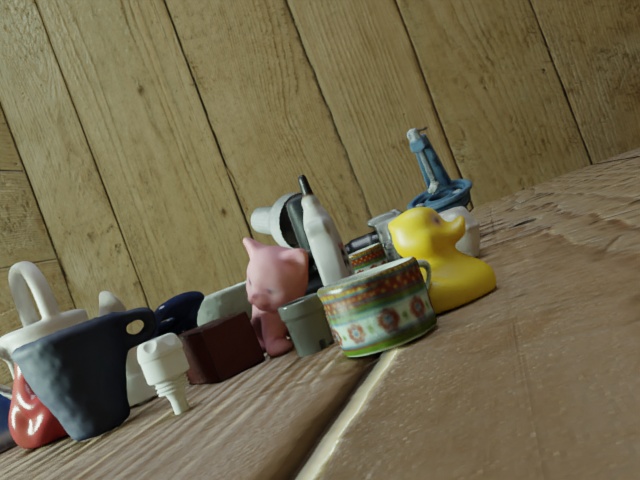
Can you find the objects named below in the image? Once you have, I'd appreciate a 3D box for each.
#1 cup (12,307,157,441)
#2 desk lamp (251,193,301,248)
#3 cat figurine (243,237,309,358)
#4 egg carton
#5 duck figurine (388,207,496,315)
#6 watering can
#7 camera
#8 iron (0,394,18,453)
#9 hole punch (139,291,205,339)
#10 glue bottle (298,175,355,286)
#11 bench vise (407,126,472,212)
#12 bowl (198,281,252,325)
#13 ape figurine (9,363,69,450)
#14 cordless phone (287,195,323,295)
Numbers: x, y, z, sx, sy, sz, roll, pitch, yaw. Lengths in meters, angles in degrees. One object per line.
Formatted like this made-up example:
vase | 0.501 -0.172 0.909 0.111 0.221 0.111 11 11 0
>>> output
cup | -0.191 0.117 0.500 0.118 0.095 0.091 -21 -1 -17
desk lamp | -0.067 0.016 1.223 0.118 0.213 0.202 -20 -1 -36
cat figurine | -0.047 0.051 0.576 0.067 0.118 0.127 -21 -1 -23
egg carton | 0.161 0.000 0.777 0.107 0.069 0.150 -21 -1 8
duck figurine | 0.084 0.017 0.477 0.104 0.086 0.077 -21 0 -1
watering can | -0.325 0.117 0.701 0.100 0.194 0.173 -21 -1 27
camera | 0.116 0.005 1.112 0.136 0.101 0.143 -21 -1 5
iron | -0.435 0.185 0.571 0.259 0.141 0.118 -20 -1 -31
hole punch | -0.215 0.132 0.817 0.101 0.091 0.109 -21 -1 24
glue bottle | 0.006 0.002 0.694 0.037 0.173 0.078 -21 0 7
bench vise | 0.208 -0.094 1.054 0.121 0.220 0.207 -21 0 4
bowl | -0.170 0.126 0.984 0.167 0.075 0.167 -21 -1 0
ape figurine | -0.265 0.147 0.552 0.076 0.092 0.078 -21 0 -6
cordless phone | -0.045 0.020 1.048 0.148 0.185 0.094 -21 0 -19
